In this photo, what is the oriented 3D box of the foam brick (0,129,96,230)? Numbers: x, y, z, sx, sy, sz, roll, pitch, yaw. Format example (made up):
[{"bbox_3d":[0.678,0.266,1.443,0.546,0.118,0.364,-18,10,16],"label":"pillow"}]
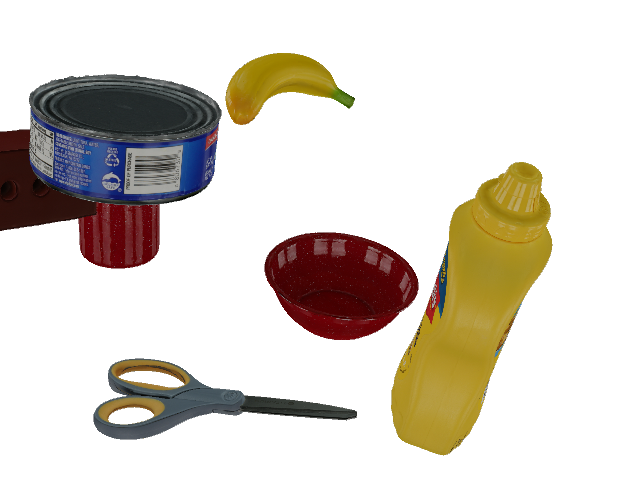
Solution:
[{"bbox_3d":[-0.194,-0.042,0.704,0.078,0.053,0.051,-12,25,-38],"label":"foam brick"}]

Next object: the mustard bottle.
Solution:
[{"bbox_3d":[0.091,0.033,0.622,0.058,0.192,0.096,20,42,6],"label":"mustard bottle"}]

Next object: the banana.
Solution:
[{"bbox_3d":[-0.037,-0.144,0.981,0.070,0.037,0.197,37,29,20],"label":"banana"}]

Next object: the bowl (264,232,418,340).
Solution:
[{"bbox_3d":[0.019,0.056,1.119,0.162,0.055,0.162,6,32,-4],"label":"bowl"}]

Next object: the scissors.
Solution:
[{"bbox_3d":[-0.083,0.131,0.801,0.202,0.016,0.096,12,33,24],"label":"scissors"}]

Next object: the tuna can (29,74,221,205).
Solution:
[{"bbox_3d":[-0.089,-0.047,0.488,0.086,0.034,0.086,7,25,-3],"label":"tuna can"}]

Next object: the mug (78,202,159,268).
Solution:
[{"bbox_3d":[-0.208,-0.030,1.104,0.093,0.081,0.117,0,28,-8],"label":"mug"}]
